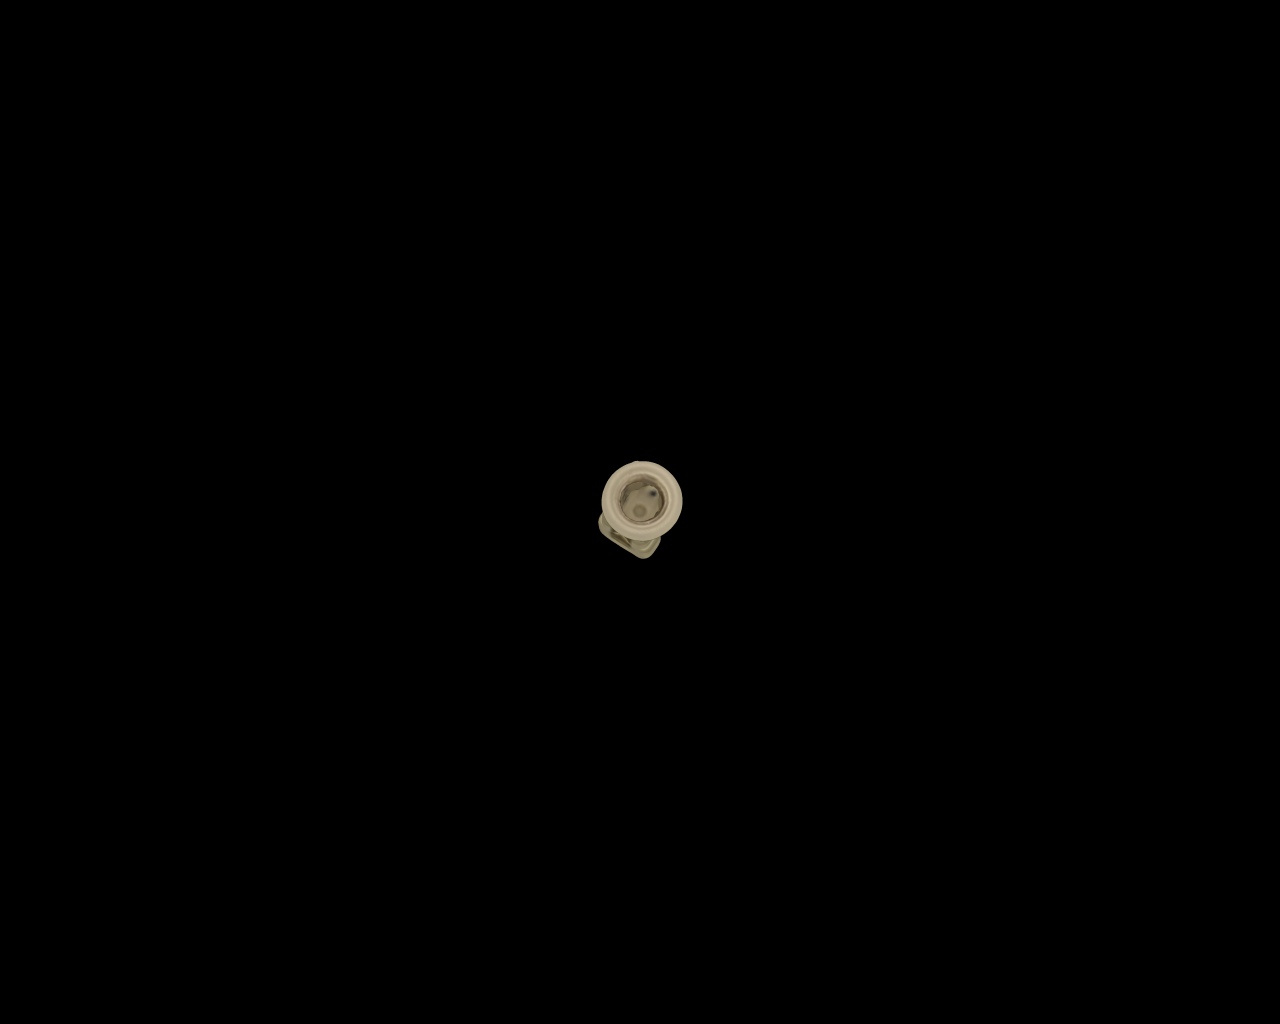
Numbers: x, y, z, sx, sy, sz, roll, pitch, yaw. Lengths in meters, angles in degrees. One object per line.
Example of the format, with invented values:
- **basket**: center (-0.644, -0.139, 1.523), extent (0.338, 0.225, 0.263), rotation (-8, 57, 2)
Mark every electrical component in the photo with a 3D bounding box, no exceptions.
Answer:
- **electrical component**: center (0.001, -0.003, 0.650), extent (0.048, 0.066, 0.055), rotation (31, -11, 7)
